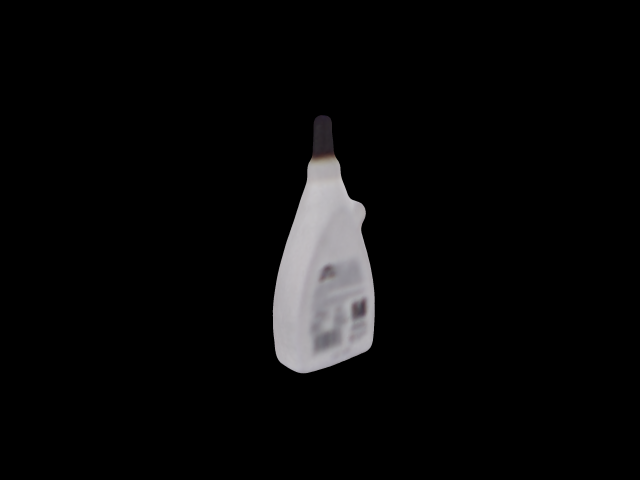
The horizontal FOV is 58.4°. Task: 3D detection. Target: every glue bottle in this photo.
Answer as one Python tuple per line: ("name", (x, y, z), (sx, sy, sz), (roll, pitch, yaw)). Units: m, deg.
("glue bottle", (0.004, 0.001, 0.400), (0.078, 0.173, 0.037), (-11, 17, -38))
